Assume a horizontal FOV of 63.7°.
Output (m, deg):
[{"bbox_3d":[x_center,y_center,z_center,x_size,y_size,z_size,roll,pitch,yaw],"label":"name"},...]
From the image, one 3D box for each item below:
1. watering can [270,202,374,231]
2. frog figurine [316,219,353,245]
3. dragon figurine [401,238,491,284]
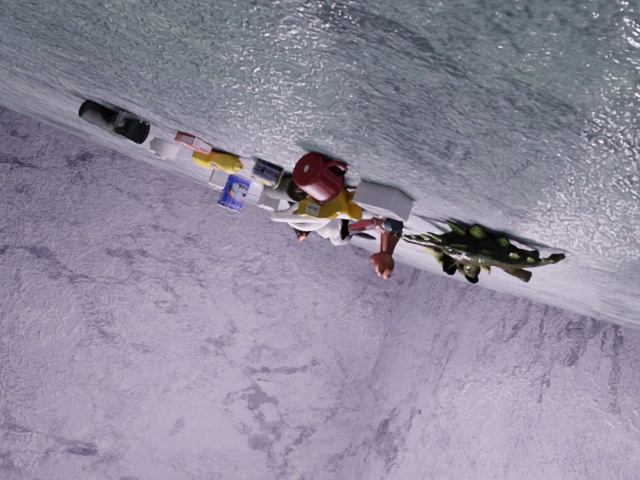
[{"bbox_3d":[0.005,-0.089,1.774,0.347,0.103,0.226,-1,10,1],"label":"watering can"},{"bbox_3d":[0.057,-0.044,2.094,0.123,0.137,0.158,-15,2,-43],"label":"frog figurine"},{"bbox_3d":[0.396,0.032,1.635,0.408,0.122,0.244,22,5,-16],"label":"dragon figurine"}]
